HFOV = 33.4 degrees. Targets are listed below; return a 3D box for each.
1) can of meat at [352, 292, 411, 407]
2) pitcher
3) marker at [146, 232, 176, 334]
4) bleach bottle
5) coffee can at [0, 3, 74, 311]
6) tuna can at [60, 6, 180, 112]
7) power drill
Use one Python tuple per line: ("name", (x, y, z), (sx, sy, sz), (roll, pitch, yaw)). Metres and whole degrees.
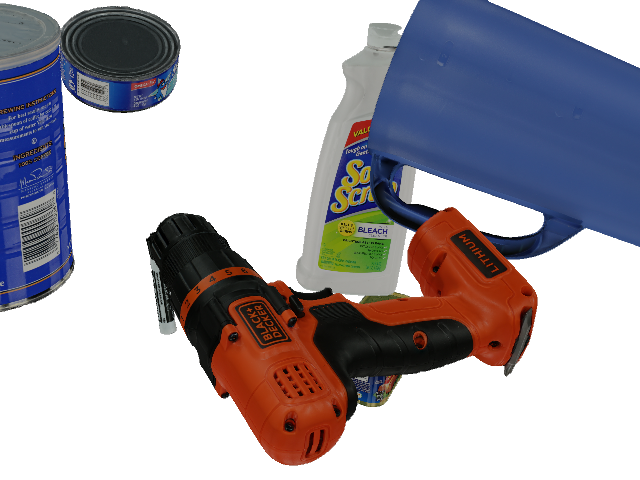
("can of meat", (0.059, 0.113, 1.117), (0.057, 0.084, 0.102), (15, 29, 18))
("pitcher", (0.159, -0.069, 0.746), (0.243, 0.149, 0.144), (24, 48, 9))
("marker", (-0.177, 0.048, 1.188), (0.020, 0.121, 0.020), (-4, 23, 2))
("bleach bottle", (0.038, -0.075, 0.990), (0.102, 0.251, 0.068), (5, 22, -2))
("coffee can", (-0.188, -0.046, 0.573), (0.103, 0.140, 0.103), (2, 28, -1))
("tuna can", (-0.146, -0.131, 0.775), (0.086, 0.086, 0.034), (0, -43, -12))
("power drill", (0.013, 0.034, 0.610), (0.187, 0.057, 0.185), (-13, 45, -26))
